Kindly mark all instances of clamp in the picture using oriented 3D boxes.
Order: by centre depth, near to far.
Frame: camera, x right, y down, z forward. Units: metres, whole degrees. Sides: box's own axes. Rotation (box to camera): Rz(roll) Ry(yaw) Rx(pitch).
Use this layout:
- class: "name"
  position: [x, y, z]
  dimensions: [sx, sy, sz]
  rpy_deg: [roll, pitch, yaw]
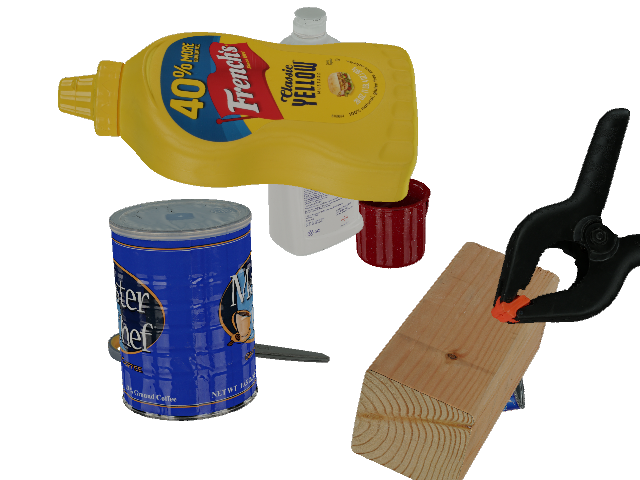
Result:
- class: "clamp"
  position: [0.191, 0.005, 0.711]
  dimensions: [0.120, 0.171, 0.039]
  rpy_deg: [41, -11, 12]

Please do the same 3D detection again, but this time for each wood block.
- class: "wood block"
  position: [0.115, 0.097, 0.878]
  dimensions: [0.091, 0.090, 0.205]
  rpy_deg: [22, 37, 20]

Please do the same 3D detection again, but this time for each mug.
- class: "mug"
  position: [0.089, -0.025, 1.257]
  dimensions: [0.093, 0.081, 0.117]
  rpy_deg: [17, 33, 34]

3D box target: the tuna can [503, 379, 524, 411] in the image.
- class: "tuna can"
  position: [0.218, 0.161, 1.273]
  dimensions: [0.034, 0.086, 0.086]
  rpy_deg: [-12, -4, 16]

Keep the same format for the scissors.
- class: "scissors"
  position: [-0.098, 0.088, 1.006]
  dimensions: [0.201, 0.016, 0.096]
  rpy_deg: [-1, 32, -9]

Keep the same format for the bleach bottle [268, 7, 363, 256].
- class: "bleach bottle"
  position: [-0.004, -0.110, 1.060]
  dimensions: [0.102, 0.251, 0.068]
  rpy_deg: [-25, 43, -32]

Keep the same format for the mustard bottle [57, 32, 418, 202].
- class: "mustard bottle"
  position: [-0.045, -0.072, 0.584]
  dimensions: [0.191, 0.096, 0.058]
  rpy_deg: [4, -35, -5]

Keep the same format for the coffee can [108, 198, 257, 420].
- class: "coffee can"
  position: [-0.100, 0.048, 0.789]
  dimensions: [0.103, 0.140, 0.103]
  rpy_deg: [-1, 15, 0]
